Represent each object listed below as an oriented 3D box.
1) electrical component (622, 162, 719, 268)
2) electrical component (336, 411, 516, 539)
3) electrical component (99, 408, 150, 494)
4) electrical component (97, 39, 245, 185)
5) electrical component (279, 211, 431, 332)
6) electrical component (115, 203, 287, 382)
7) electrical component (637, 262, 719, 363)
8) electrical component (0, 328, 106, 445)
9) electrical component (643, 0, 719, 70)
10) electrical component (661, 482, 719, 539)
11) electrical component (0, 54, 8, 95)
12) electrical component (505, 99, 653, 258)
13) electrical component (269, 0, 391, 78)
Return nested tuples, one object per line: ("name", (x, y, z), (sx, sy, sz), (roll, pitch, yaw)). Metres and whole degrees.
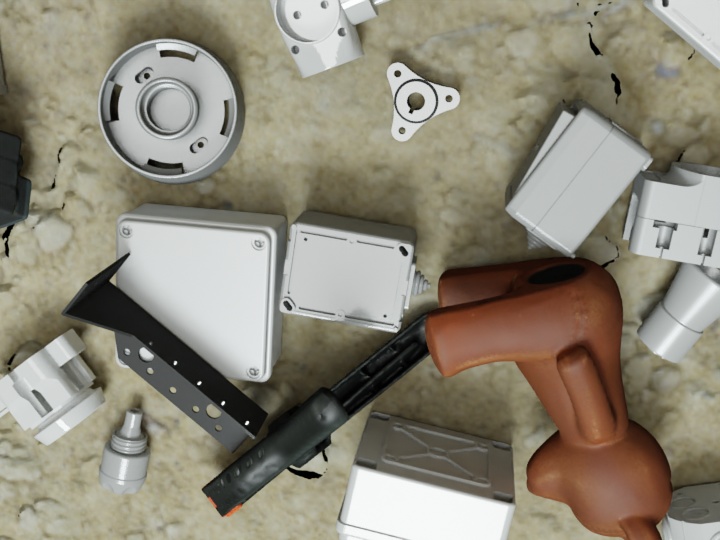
("electrical component", (0.220, -0.036, 0.685), (0.089, 0.050, 0.055), (10, 106, 4))
("electrical component", (0.047, 0.148, 0.726), (0.109, 0.108, 0.056), (13, 103, 4))
("electrical component", (-0.171, 0.131, 0.789), (0.035, 0.035, 0.061), (14, 104, 4))
("electrical component", (-0.127, -0.106, 0.719), (0.099, 0.064, 0.099), (0, 96, -4))
("electrical component", (0.000, 0.000, 0.718), (0.096, 0.061, 0.061), (10, 104, 3))
("electrical component", (-0.109, 0.014, 0.738), (0.109, 0.056, 0.108), (5, 105, 6))
("electrical component", (0.214, 0.028, 0.708), (0.044, 0.044, 0.065), (32, 111, -2))
("electrical component", (-0.221, 0.088, 0.772), (0.078, 0.058, 0.057), (-35, 94, 15))
("electrical component", (0.217, -0.164, 0.647), (0.096, 0.061, 0.061), (39, 106, -4))
("electrical component", (0.243, 0.179, 0.724), (0.080, 0.080, 0.051), (-10, 98, 10))
("electrical component", (-0.326, -0.140, 0.710), (0.150, 0.089, 0.061), (-1, 104, 8))
("electrical component", (0.130, -0.057, 0.686), (0.061, 0.061, 0.096), (36, 106, -2))
("electrical component", (-0.014, -0.172, 0.684), (0.079, 0.044, 0.077), (-18, 101, 12))
